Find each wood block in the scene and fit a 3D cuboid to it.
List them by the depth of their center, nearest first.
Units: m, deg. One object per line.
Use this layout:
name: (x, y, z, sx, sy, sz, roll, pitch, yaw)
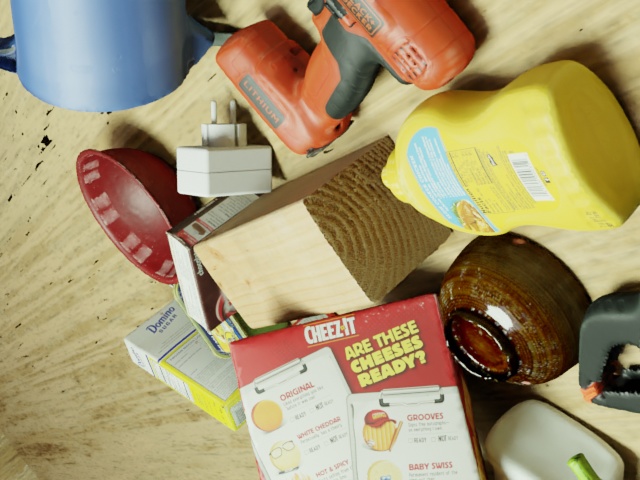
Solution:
wood block: (-0.005, 0.002, 0.833, 0.090, 0.090, 0.206, 55, 152, -9)

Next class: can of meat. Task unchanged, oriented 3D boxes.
can of meat: (-0.089, 0.068, 1.071, 0.102, 0.057, 0.084, 57, 149, -12)

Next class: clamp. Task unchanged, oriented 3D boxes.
clamp: (0.222, 0.066, 0.634, 0.164, 0.036, 0.210, 43, 153, 11)

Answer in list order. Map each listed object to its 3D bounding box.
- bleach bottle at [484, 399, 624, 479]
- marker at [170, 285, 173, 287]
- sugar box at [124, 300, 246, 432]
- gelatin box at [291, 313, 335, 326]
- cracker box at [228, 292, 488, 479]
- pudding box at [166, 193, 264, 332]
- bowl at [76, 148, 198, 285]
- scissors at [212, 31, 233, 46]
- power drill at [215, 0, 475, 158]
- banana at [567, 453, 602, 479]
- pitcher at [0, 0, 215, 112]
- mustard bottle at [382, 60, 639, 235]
bleach bottle: (0.190, 0.241, 0.865, 0.103, 0.068, 0.251, 32, 150, 35)
marker: (-0.134, 0.058, 1.165, 0.121, 0.020, 0.020, 28, 145, 37)
sugar box: (-0.121, 0.128, 1.152, 0.176, 0.093, 0.048, 25, 142, 41)
gelatin box: (-0.006, 0.110, 0.965, 0.073, 0.089, 0.030, 43, 152, 13)
cracker box: (0.038, 0.161, 0.810, 0.072, 0.164, 0.214, 10, -113, -80)
pudding box: (-0.086, 0.016, 0.969, 0.039, 0.089, 0.113, 30, 146, 35)
bowl: (-0.172, -0.035, 1.070, 0.162, 0.055, 0.162, 36, 149, 26)
scissors: (-0.100, -0.151, 0.869, 0.202, 0.016, 0.096, 25, 150, 31)
power drill: (-0.005, -0.146, 0.689, 0.184, 0.057, 0.188, 51, 152, 0)
banana: (0.186, 0.217, 0.745, 0.070, 0.037, 0.198, 48, 151, 31)
pitcher: (-0.170, -0.220, 0.739, 0.145, 0.149, 0.243, 28, 137, 28)
mustard bottle: (0.100, -0.048, 0.652, 0.096, 0.058, 0.192, 54, 152, -18)
